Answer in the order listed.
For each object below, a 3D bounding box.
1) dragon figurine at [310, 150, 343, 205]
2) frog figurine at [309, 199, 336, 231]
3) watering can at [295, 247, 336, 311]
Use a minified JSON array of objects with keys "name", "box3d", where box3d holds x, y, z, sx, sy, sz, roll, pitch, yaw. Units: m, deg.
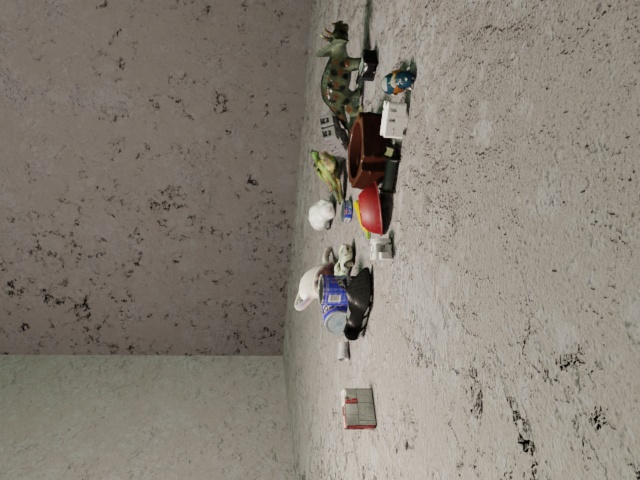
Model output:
[{"name":"dragon figurine","box3d":[0.047,-0.245,2.118,0.401,0.122,0.248,71,-175,-56]},{"name":"frog figurine","box3d":[0.007,-0.114,2.272,0.158,0.123,0.138,77,-147,-81]},{"name":"watering can","box3d":[0.006,0.141,2.134,0.222,0.103,0.354,-25,29,55]}]
